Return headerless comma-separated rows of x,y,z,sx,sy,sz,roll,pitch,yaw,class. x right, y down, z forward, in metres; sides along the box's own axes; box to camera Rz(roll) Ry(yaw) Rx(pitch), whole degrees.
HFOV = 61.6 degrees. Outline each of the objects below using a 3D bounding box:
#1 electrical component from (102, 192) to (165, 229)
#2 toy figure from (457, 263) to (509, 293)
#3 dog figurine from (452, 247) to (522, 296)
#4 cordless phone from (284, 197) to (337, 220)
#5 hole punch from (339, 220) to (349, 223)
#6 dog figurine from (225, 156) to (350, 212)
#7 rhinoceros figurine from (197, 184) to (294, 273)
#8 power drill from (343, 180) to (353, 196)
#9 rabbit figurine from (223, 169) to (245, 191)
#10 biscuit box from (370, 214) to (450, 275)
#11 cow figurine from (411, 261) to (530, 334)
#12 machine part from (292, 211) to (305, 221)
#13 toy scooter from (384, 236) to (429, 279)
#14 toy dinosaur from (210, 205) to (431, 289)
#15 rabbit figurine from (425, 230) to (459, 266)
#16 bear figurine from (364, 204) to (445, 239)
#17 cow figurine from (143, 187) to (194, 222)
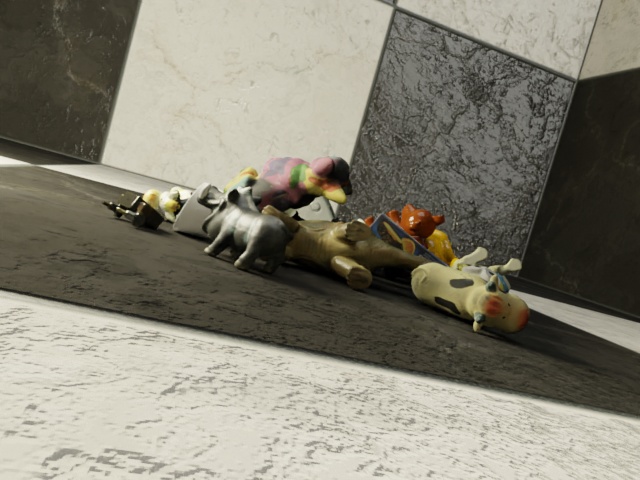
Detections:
-0.306,-0.046,0.883,0.102,0.045,0.078,22,-21,39,electrical component
0.294,0.097,0.969,0.082,0.089,0.180,3,-11,27,toy figure
0.346,0.097,1.196,0.172,0.121,0.190,19,-10,5,dog figurine
-0.047,-0.035,1.132,0.089,0.146,0.184,-28,-13,33,cordless phone
0.062,0.005,1.317,0.142,0.092,0.115,21,9,22,hole punch
-0.050,-0.096,0.989,0.191,0.108,0.219,-33,22,-33,dog figurine
-0.121,-0.024,0.790,0.073,0.112,0.191,9,16,-47,rhinoceros figurine
-0.012,-0.078,1.316,0.232,0.207,0.085,31,-18,34,power drill
-0.173,-0.079,1.276,0.121,0.159,0.170,25,16,-20,rabbit figurine
0.181,0.032,1.061,0.203,0.063,0.059,39,8,8,biscuit box
0.226,0.085,0.823,0.195,0.085,0.127,22,1,41,cow figurine
-0.002,-0.003,1.058,0.139,0.084,0.039,36,36,-12,machine part
0.196,0.034,1.209,0.135,0.075,0.184,-8,13,-9,toy scooter
0.040,0.015,0.929,0.472,0.105,0.198,17,2,-4,toy dinosaur
0.314,0.065,1.307,0.173,0.122,0.162,35,7,1,rabbit figurine
0.203,-0.039,1.321,0.120,0.132,0.195,-17,-18,-26,bear figurine
-0.267,-0.066,1.085,0.098,0.068,0.167,19,14,39,cow figurine
